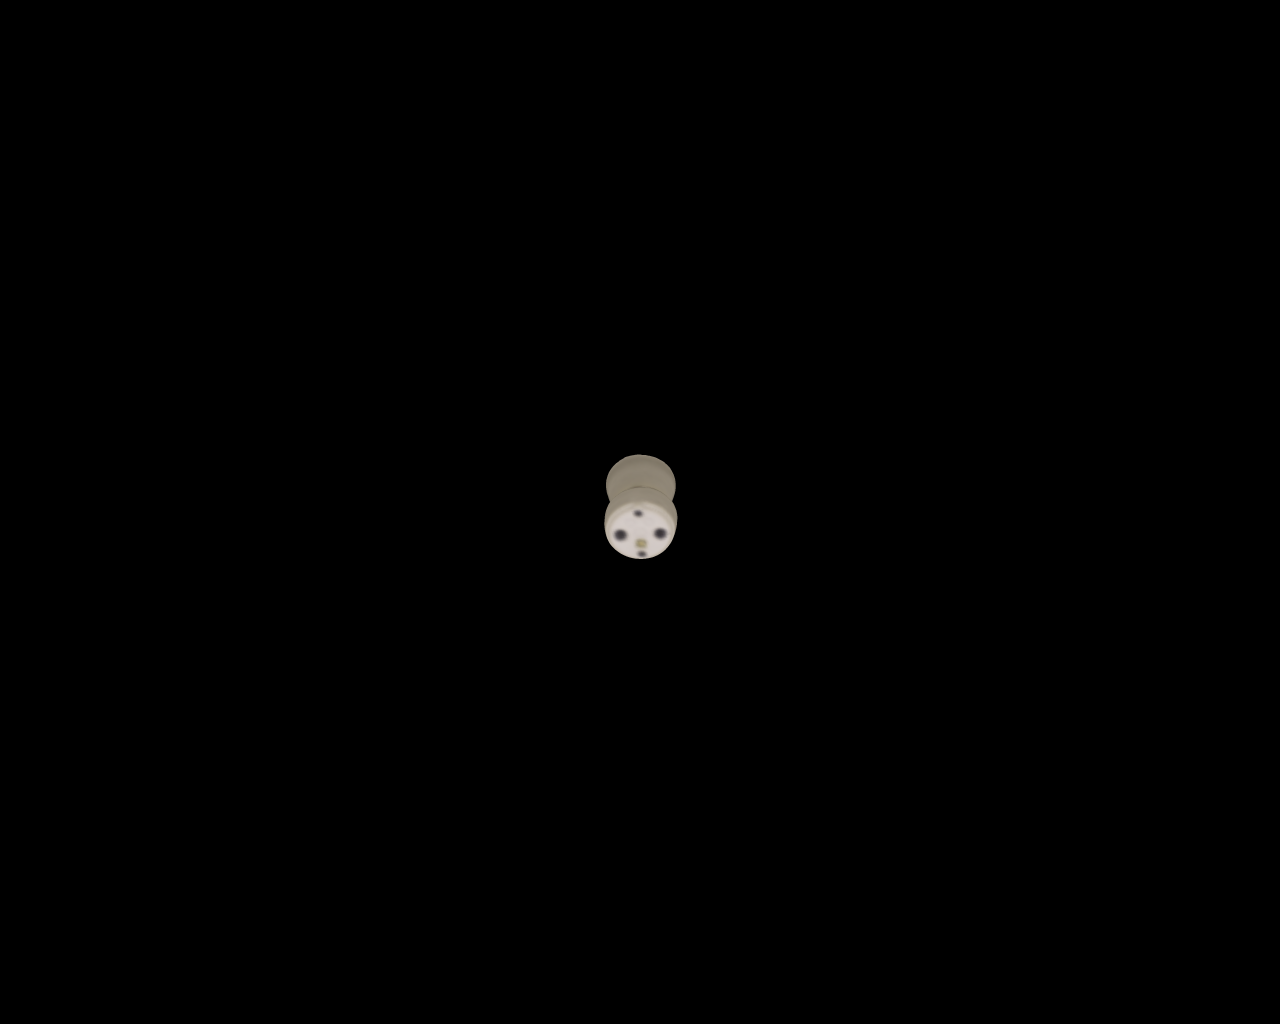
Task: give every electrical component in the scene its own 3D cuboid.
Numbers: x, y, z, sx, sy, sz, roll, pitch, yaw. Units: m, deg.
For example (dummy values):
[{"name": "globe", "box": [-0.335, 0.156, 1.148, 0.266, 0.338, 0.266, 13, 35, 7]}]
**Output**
[{"name": "electrical component", "box": [0.001, -0.003, 0.650, 0.045, 0.044, 0.055, 0, 35, 0]}]
